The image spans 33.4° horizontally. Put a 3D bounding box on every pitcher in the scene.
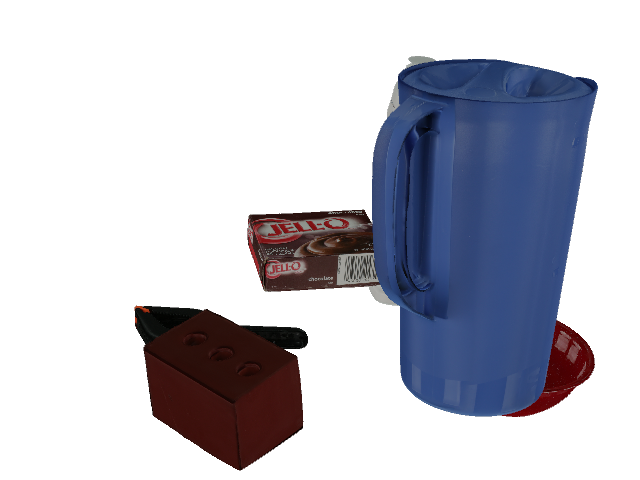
[{"bbox_3d":[0.108,0.000,0.753,0.149,0.243,0.145,2,21,2],"label":"pitcher"}]

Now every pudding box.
[{"bbox_3d":[-0.004,0.007,0.952,0.113,0.039,0.090,-1,27,-13],"label":"pudding box"}]

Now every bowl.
[{"bbox_3d":[0.182,0.124,1.044,0.162,0.055,0.162,4,26,-2],"label":"bowl"}]

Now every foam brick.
[{"bbox_3d":[-0.056,0.085,0.613,0.078,0.051,0.052,23,37,35],"label":"foam brick"}]

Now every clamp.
[{"bbox_3d":[-0.141,0.121,1.248,0.210,0.036,0.164,13,24,23],"label":"clamp"}]

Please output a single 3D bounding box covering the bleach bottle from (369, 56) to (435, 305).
[{"bbox_3d":[0.093,-0.064,1.112,0.068,0.251,0.102,1,26,-8],"label":"bleach bottle"}]
